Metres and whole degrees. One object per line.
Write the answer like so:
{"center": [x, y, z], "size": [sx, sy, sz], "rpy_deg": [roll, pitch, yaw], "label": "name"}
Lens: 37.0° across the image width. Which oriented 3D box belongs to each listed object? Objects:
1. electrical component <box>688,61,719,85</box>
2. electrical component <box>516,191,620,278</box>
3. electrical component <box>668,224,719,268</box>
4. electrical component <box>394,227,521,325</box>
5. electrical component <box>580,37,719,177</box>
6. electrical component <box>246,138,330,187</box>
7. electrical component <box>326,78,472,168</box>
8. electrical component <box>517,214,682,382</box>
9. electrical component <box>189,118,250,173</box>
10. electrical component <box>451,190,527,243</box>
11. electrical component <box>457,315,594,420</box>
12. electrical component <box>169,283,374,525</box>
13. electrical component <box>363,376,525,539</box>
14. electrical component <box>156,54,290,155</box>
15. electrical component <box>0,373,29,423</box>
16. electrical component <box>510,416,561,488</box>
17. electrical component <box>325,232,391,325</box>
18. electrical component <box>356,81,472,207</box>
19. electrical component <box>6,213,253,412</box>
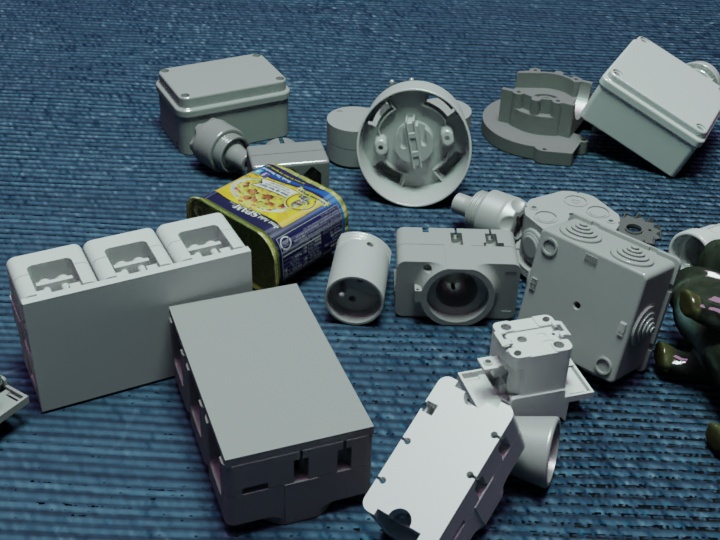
{"center": [0.336, -0.182, 1.096], "size": [0.066, 0.048, 0.055], "rpy_deg": [26, 49, 31], "label": "electrical component"}
{"center": [0.164, -0.023, 0.848], "size": [0.080, 0.051, 0.080], "rpy_deg": [1, 34, -1], "label": "electrical component"}
{"center": [0.276, -0.016, 0.856], "size": [0.046, 0.040, 0.040], "rpy_deg": [-18, 39, -36], "label": "electrical component"}
{"center": [0.071, 0.004, 0.804], "size": [0.089, 0.050, 0.055], "rpy_deg": [2, 34, -1], "label": "electrical component"}
{"center": [0.280, -0.156, 1.017], "size": [0.109, 0.056, 0.108], "rpy_deg": [35, 42, 8], "label": "electrical component"}
{"center": [-0.066, -0.090, 0.938], "size": [0.066, 0.047, 0.076], "rpy_deg": [-6, 35, -12], "label": "electrical component"}
{"center": [0.037, -0.143, 0.997], "size": [0.138, 0.073, 0.052], "rpy_deg": [-8, 36, -14], "label": "electrical component"}
{"center": [0.162, 0.020, 0.746], "size": [0.100, 0.099, 0.048], "rpy_deg": [29, 29, 33], "label": "electrical component"}
{"center": [-0.119, -0.107, 0.964], "size": [0.043, 0.043, 0.062], "rpy_deg": [-28, 46, -36], "label": "electrical component"}
{"center": [0.106, -0.046, 0.886], "size": [0.062, 0.043, 0.043], "rpy_deg": [23, 40, 29], "label": "electrical component"}
{"center": [0.110, 0.066, 0.706], "size": [0.081, 0.063, 0.042], "rpy_deg": [-8, 36, -15], "label": "electrical component"}
{"center": [-0.059, 0.082, 0.675], "size": [0.089, 0.061, 0.150], "rpy_deg": [-10, 36, -17], "label": "electrical component"}
{"center": [0.051, 0.117, 0.615], "size": [0.050, 0.055, 0.089], "rpy_deg": [25, 70, 29], "label": "electrical component"}
{"center": [-0.131, -0.160, 1.029], "size": [0.113, 0.057, 0.078], "rpy_deg": [-15, 38, -23], "label": "electrical component"}
{"center": [-0.278, 0.086, 0.656], "size": [0.079, 0.063, 0.121], "rpy_deg": [22, 39, 26], "label": "electrical component"}
{"center": [0.088, 0.107, 0.666], "size": [0.065, 0.044, 0.044], "rpy_deg": [9, 35, 18], "label": "electrical component"}
{"center": [0.000, 0.000, 0.813], "size": [0.043, 0.043, 0.081], "rpy_deg": [5, 35, 4], "label": "electrical component"}
{"center": [0.048, -0.113, 0.937], "size": [0.099, 0.099, 0.064], "rpy_deg": [4, 28, 3], "label": "electrical component"}
{"center": [-0.153, 0.024, 0.729], "size": [0.150, 0.089, 0.061], "rpy_deg": [-14, 38, -22], "label": "electrical component"}
